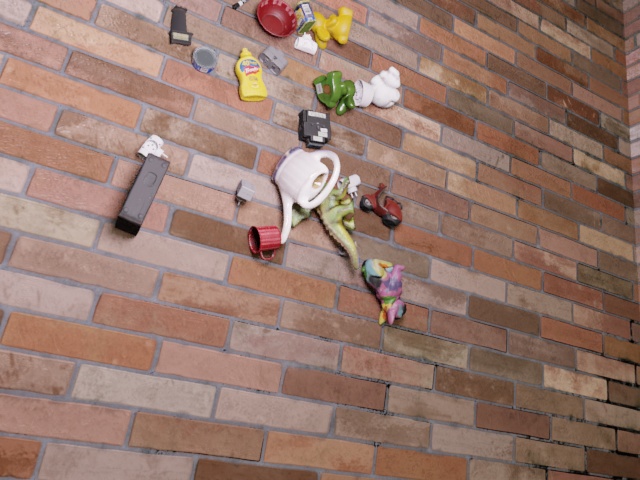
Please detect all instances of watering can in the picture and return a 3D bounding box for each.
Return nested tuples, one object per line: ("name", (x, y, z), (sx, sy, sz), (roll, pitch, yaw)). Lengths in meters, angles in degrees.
("watering can", (-0.081, -0.173, 1.736), (0.227, 0.103, 0.347), (40, 93, 31))

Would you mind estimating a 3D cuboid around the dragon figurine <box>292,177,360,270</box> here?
("dragon figurine", (0.005, -0.091, 1.805), (0.243, 0.120, 0.416), (-4, 73, -5))

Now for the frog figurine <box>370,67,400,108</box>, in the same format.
("frog figurine", (0.264, -0.599, 2.033), (0.136, 0.158, 0.125), (44, 64, -11))
